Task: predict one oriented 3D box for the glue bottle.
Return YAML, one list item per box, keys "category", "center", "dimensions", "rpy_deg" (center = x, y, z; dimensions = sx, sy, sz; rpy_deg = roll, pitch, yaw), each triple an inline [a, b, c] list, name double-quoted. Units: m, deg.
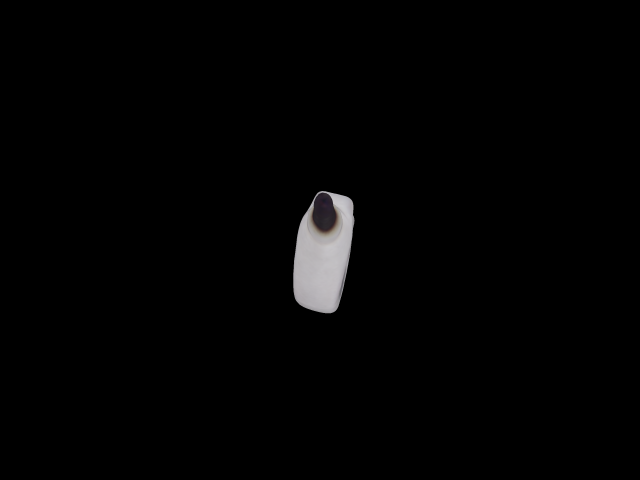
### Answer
- category: "glue bottle"
  center: [0.004, 0.001, 0.400]
  dimensions: [0.037, 0.173, 0.078]
  rpy_deg: [12, 74, 4]
